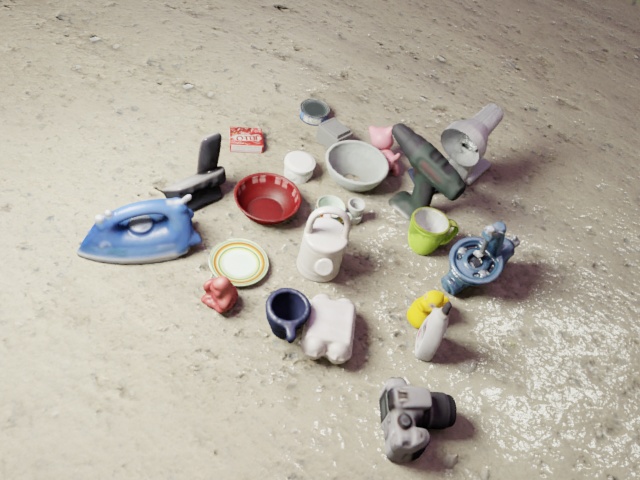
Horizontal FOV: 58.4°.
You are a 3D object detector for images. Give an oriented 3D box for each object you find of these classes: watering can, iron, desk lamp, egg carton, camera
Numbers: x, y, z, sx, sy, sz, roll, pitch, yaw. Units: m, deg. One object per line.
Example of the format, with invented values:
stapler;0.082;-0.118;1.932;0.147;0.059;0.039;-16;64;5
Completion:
watering can;0.014;0.005;1.246;0.101;0.194;0.172;-9;53;-19
iron;-0.388;-0.032;1.217;0.259;0.141;0.118;-11;54;-21
desk lamp;0.404;-0.256;1.539;0.117;0.213;0.204;39;53;19
egg carton;0.018;0.182;1.182;0.107;0.069;0.150;11;49;-4
camera;0.189;0.332;1.078;0.137;0.101;0.143;5;50;-9

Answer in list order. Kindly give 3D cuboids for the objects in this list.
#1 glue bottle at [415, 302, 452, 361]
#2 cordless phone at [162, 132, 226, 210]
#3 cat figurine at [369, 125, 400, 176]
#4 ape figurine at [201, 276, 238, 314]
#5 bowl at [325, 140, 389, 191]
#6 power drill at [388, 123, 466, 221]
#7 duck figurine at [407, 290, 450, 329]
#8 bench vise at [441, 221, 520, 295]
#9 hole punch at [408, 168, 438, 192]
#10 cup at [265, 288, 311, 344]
glue bottle;0.236;0.176;1.170;0.037;0.173;0.078;13;49;-1
cordless phone;-0.288;-0.166;1.322;0.094;0.185;0.148;42;54;21
cat figurine;0.176;-0.250;1.544;0.067;0.118;0.127;-16;56;-24
ape figurine;-0.204;0.105;1.179;0.076;0.092;0.077;-7;53;-18
bowl;0.092;-0.181;1.496;0.167;0.075;0.167;7;50;-8
power drill;0.243;-0.153;1.420;0.229;0.208;0.076;40;54;19
duck figurine;0.247;0.143;1.257;0.105;0.086;0.077;-17;57;-25
bench vise;0.379;0.015;1.305;0.121;0.220;0.208;36;52;17
hole punch;0.303;-0.190;1.542;0.101;0.091;0.108;-10;54;-20
cup;-0.067;0.169;1.157;0.092;0.095;0.117;-1;51;-13
